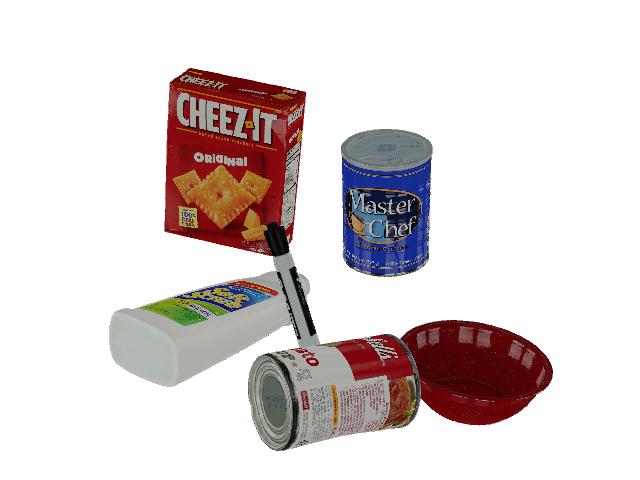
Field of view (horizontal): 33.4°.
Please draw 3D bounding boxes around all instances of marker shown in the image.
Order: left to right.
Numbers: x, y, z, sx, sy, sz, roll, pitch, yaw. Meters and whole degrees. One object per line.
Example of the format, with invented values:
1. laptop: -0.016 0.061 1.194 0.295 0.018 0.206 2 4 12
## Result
1. marker: -0.025 0.041 0.934 0.020 0.121 0.020 -16 12 3

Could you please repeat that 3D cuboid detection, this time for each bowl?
1. bowl: 0.157 0.145 1.114 0.162 0.055 0.162 4 24 -2

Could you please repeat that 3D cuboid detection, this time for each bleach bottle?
1. bleach bottle: -0.105 0.081 1.167 0.103 0.068 0.250 19 25 33

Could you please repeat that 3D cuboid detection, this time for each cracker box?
1. cracker box: -0.114 -0.098 1.376 0.164 0.214 0.072 13 29 14

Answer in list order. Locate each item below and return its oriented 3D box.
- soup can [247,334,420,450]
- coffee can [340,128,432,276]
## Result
1. soup can: 0.009 0.105 0.743 0.102 0.068 0.069 -6 3 -30
2. coffee can: 0.075 -0.044 1.225 0.103 0.140 0.103 -1 29 1
